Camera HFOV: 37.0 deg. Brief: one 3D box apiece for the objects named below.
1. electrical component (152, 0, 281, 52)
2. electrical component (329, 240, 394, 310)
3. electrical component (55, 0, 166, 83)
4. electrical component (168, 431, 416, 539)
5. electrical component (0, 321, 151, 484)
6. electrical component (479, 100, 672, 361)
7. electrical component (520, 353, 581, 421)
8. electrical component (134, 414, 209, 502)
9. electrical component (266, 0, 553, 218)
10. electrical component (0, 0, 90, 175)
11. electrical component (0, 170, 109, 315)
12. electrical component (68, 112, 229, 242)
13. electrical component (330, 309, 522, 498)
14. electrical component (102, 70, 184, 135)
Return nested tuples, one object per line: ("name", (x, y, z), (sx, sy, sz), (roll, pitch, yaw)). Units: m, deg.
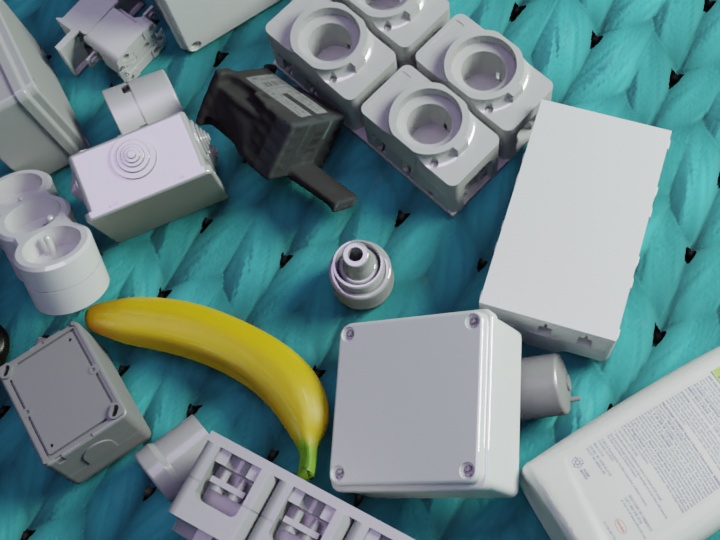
("electrical component", (-0.108, -0.231, 0.791), (0.109, 0.108, 0.056), (-33, 68, -6))
("electrical component", (0.000, 0.000, 0.724), (0.043, 0.062, 0.043), (-2, 71, 5))
("electrical component", (-0.187, -0.179, 0.816), (0.064, 0.042, 0.081), (37, 79, 14))
("electrical component", (-0.033, 0.167, 0.655), (0.150, 0.089, 0.061), (26, 75, 14))
("electrical component", (-0.191, 0.085, 0.718), (0.062, 0.061, 0.096), (-33, 64, -6))
("electrical component", (0.142, -0.025, 0.719), (0.089, 0.061, 0.150), (16, 73, 11))
("electrical component", (0.101, 0.078, 0.699), (0.078, 0.040, 0.040), (-11, 69, 20))
("electrical component", (-0.118, 0.122, 0.706), (0.046, 0.040, 0.040), (-39, 72, -13))
("electrical component", (0.034, -0.142, 0.771), (0.186, 0.060, 0.105), (42, 80, 17))
("electrical component", (-0.255, -0.133, 0.772), (0.056, 0.108, 0.108), (-29, 71, -2))
("electrical component", (-0.213, -0.008, 0.743), (0.052, 0.073, 0.138), (-27, 40, -18))
("electrical component", (-0.145, -0.064, 0.743), (0.100, 0.099, 0.048), (-23, 83, -2))
("electrical component", (0.042, 0.086, 0.674), (0.109, 0.056, 0.108), (-8, 68, 32))
("electrical component", (-0.155, -0.114, 0.784), (0.047, 0.055, 0.055), (-25, 70, -7))
